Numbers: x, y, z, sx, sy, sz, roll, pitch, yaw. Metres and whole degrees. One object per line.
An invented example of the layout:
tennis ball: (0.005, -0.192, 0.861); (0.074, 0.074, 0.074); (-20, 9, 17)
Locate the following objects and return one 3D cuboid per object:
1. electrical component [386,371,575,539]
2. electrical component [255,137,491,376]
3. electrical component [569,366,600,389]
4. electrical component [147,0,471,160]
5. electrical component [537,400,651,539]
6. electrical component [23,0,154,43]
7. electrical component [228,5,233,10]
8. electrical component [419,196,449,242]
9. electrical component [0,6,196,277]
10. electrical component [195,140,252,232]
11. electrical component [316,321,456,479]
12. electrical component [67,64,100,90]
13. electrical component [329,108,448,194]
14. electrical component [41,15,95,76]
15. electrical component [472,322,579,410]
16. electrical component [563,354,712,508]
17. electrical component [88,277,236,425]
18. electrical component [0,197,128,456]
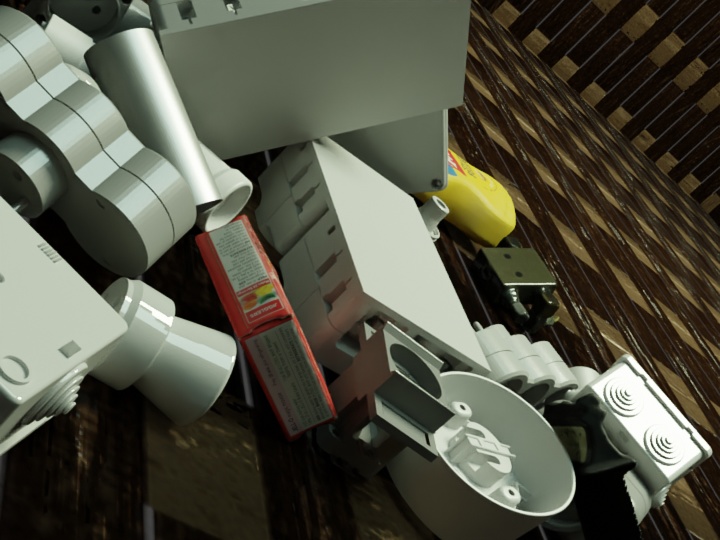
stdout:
electrical component: (0.063, 0.105, 0.592); (0.099, 0.064, 0.099); (39, 21, -18)
electrical component: (0.000, 0.000, 0.682); (0.105, 0.060, 0.186); (33, 23, -33)
electrical component: (0.177, 0.113, 0.846); (0.044, 0.044, 0.065); (35, 27, -28)
electrical component: (-0.030, -0.141, 0.671); (0.105, 0.186, 0.060); (89, -17, -51)
electrical component: (0.139, 0.136, 0.701); (0.095, 0.054, 0.059); (51, 20, 15)
electrical component: (-0.154, -0.156, 0.656); (0.079, 0.077, 0.044); (33, 23, -33)
electrical component: (-0.115, -0.184, 0.831); (0.080, 0.051, 0.080); (39, 20, -17)
electrical component: (0.040, -0.029, 0.820); (0.048, 0.062, 0.048); (39, 20, -18)
electrical component: (-0.148, -0.049, 0.494); (0.138, 0.052, 0.073); (47, 53, -8)
electrical component: (-0.093, -0.051, 0.629); (0.046, 0.040, 0.040); (43, 18, 11)
electrical component: (0.010, 0.069, 0.557); (0.042, 0.064, 0.081); (38, 21, -23)
electrical component: (-0.156, -0.086, 0.565); (0.043, 0.043, 0.062); (43, 2, -6)
electrical component: (0.007, -0.111, 0.790); (0.109, 0.108, 0.056); (-5, 28, -4)
electrical component: (-0.160, -0.116, 0.620); (0.065, 0.044, 0.044); (32, 23, -23)
electrical component: (0.097, 0.064, 0.764); (0.138, 0.052, 0.073); (15, 35, -55)
electrical component: (0.181, 0.122, 0.754); (0.048, 0.099, 0.099); (-26, 68, -34)
electrical component: (-0.087, 0.034, 0.457); (0.055, 0.045, 0.045); (35, 22, -26)
electrical component: (-0.140, 0.017, 0.378); (0.099, 0.048, 0.099); (45, 19, -1)
